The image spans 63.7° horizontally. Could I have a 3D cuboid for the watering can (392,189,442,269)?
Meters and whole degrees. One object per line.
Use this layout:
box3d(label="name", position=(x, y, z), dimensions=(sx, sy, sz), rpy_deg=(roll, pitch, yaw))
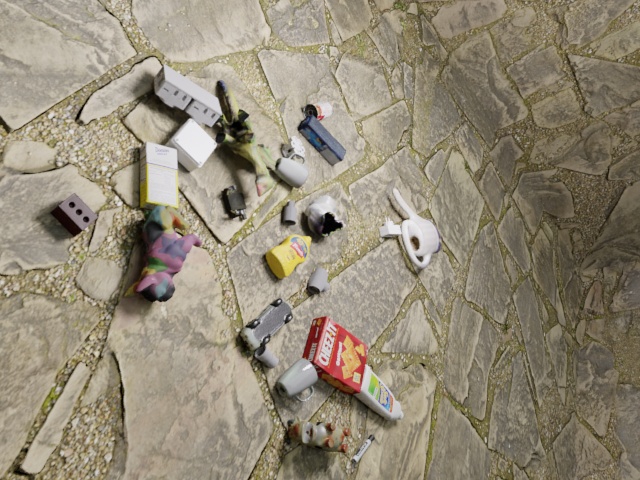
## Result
box3d(label="watering can", position=(0.407, -0.052, 2.167), dimensions=(0.225, 0.103, 0.350), rpy_deg=(-3, 76, -49))

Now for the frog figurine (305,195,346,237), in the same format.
box3d(label="frog figurine", position=(0.005, -0.090, 1.780), dimensions=(0.137, 0.121, 0.163), rpy_deg=(14, 27, -34))

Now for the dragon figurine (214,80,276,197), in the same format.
box3d(label="dragon figurine", position=(-0.222, -0.313, 1.628), dimensions=(0.238, 0.121, 0.420), rpy_deg=(48, 22, -52))
